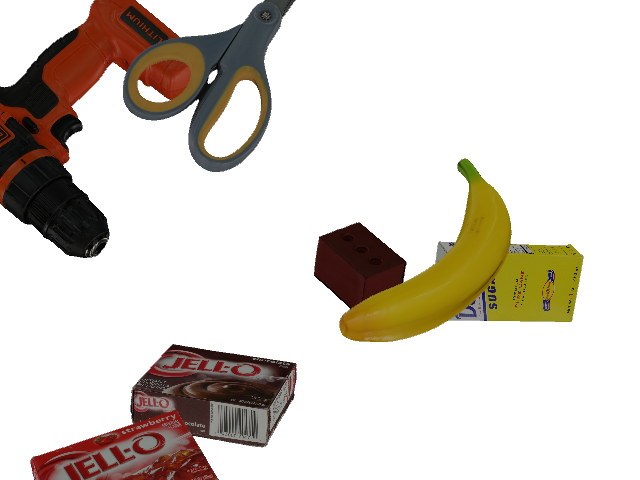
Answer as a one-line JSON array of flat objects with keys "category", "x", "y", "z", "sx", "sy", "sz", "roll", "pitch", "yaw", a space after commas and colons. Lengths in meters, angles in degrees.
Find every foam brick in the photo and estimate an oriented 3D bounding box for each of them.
[{"category": "foam brick", "x": 0.038, "y": 0.028, "z": 1.040, "sx": 0.052, "sy": 0.051, "sz": 0.078, "roll": -21, "pitch": 44, "yaw": -31}]

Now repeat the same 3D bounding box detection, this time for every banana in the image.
[{"category": "banana", "x": 0.087, "y": 0.017, "z": 0.752, "sx": 0.070, "sy": 0.037, "sz": 0.197, "roll": 25, "pitch": 47, "yaw": 18}]

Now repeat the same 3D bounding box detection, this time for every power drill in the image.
[{"category": "power drill", "x": -0.179, "y": -0.095, "z": 0.806, "sx": 0.187, "sy": 0.184, "sz": 0.057, "roll": -43, "pitch": -12, "yaw": -26}]

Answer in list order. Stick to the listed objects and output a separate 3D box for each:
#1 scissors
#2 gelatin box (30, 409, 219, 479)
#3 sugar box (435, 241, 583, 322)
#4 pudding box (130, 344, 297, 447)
[{"category": "scissors", "x": -0.054, "y": -0.133, "z": 0.647, "sx": 0.096, "sy": 0.201, "sz": 0.016, "roll": 16, "pitch": -26, "yaw": -4}, {"category": "gelatin box", "x": -0.107, "y": 0.135, "z": 0.587, "sx": 0.089, "sy": 0.030, "sz": 0.073, "roll": -15, "pitch": 28, "yaw": -20}, {"category": "sugar box", "x": 0.229, "y": 0.052, "z": 1.319, "sx": 0.176, "sy": 0.093, "sz": 0.048, "roll": 0, "pitch": 20, "yaw": -12}, {"category": "pudding box", "x": -0.084, "y": 0.122, "z": 0.858, "sx": 0.113, "sy": 0.039, "sz": 0.090, "roll": 9, "pitch": 20, "yaw": 10}]
